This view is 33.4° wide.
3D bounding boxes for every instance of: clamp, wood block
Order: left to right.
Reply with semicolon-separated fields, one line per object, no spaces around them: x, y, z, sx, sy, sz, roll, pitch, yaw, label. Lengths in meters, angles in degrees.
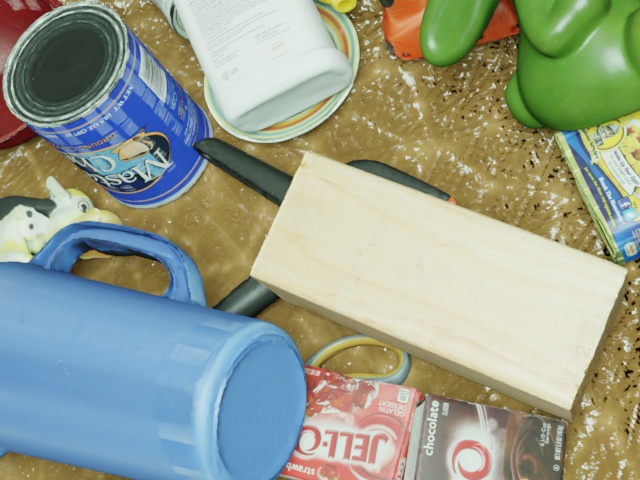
-0.005;0.001;0.762;0.210;0.036;0.164;1;72;19;clamp
0.076;0.029;0.665;0.206;0.090;0.090;22;83;19;wood block

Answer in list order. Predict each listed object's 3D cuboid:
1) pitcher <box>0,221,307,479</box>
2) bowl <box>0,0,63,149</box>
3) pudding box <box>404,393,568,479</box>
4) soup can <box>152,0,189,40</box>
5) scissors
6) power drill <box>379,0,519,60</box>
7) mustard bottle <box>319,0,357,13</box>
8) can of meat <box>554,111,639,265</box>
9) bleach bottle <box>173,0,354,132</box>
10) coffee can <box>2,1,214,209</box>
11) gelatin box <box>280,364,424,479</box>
-0.130;0.081;0.700;0.243;0.144;0.149;6;112;34;pitcher
-0.269;-0.137;0.920;0.162;0.055;0.162;-9;65;19;bowl
0.094;0.156;0.632;0.090;0.039;0.113;12;68;-6;pudding box
-0.119;-0.222;0.890;0.068;0.068;0.102;-41;59;1;soup can
-0.032;0.119;0.733;0.202;0.016;0.096;-17;62;15;scissors
0.086;-0.214;0.732;0.185;0.187;0.057;-9;54;19;power drill
-0.006;-0.255;0.843;0.058;0.096;0.192;-23;61;10;mustard bottle
0.209;-0.044;0.685;0.084;0.057;0.102;-25;60;12;can of meat
-0.069;-0.213;0.803;0.103;0.068;0.251;-25;77;11;bleach bottle
-0.156;-0.098;0.807;0.103;0.140;0.103;-9;65;18;coffee can
0.017;0.124;0.684;0.089;0.030;0.073;10;73;24;gelatin box
